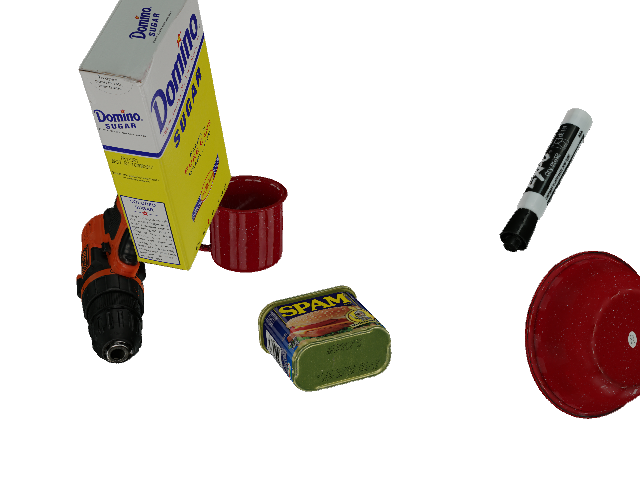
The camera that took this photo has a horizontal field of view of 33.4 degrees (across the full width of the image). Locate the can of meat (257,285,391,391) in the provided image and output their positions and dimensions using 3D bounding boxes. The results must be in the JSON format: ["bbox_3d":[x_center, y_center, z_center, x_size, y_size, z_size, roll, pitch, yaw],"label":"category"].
[{"bbox_3d":[0.004,0.091,0.985,0.102,0.057,0.084,-12,27,-20],"label":"can of meat"}]

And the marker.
[{"bbox_3d":[0.150,-0.040,0.710,0.020,0.121,0.020,25,-28,14],"label":"marker"}]

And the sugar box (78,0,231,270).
[{"bbox_3d":[-0.100,-0.071,0.685,0.048,0.093,0.176,11,-37,10],"label":"sugar box"}]

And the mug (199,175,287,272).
[{"bbox_3d":[-0.095,-0.016,1.191,0.117,0.081,0.093,-7,29,-14],"label":"mug"}]

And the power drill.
[{"bbox_3d":[-0.149,-0.015,0.878,0.057,0.188,0.184,17,27,-26],"label":"power drill"}]

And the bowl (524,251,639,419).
[{"bbox_3d":[0.273,0.091,1.002,0.161,0.162,0.055,0,0,-27],"label":"bowl"}]
